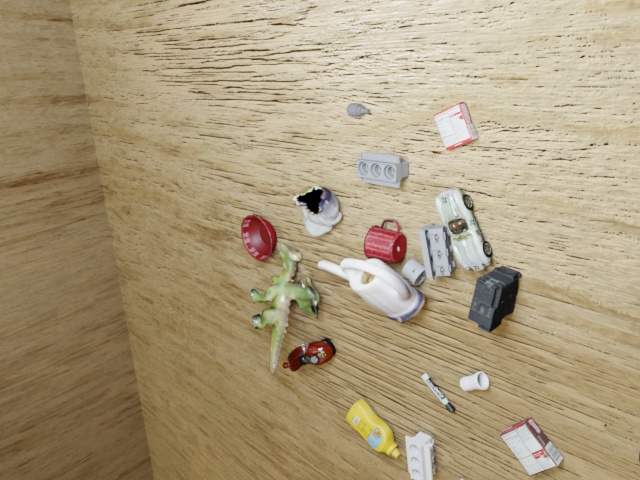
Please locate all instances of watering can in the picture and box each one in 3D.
[{"bbox_3d":[0.136,0.116,1.366,0.222,0.105,0.347,39,165,-19],"label":"watering can"}]

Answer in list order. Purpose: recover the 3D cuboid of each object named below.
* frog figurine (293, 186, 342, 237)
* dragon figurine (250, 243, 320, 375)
[{"bbox_3d":[0.005,-0.075,1.496,0.138,0.125,0.156,15,152,32],"label":"frog figurine"},{"bbox_3d":[-0.099,0.216,1.648,0.240,0.122,0.414,-18,77,42],"label":"dragon figurine"}]
